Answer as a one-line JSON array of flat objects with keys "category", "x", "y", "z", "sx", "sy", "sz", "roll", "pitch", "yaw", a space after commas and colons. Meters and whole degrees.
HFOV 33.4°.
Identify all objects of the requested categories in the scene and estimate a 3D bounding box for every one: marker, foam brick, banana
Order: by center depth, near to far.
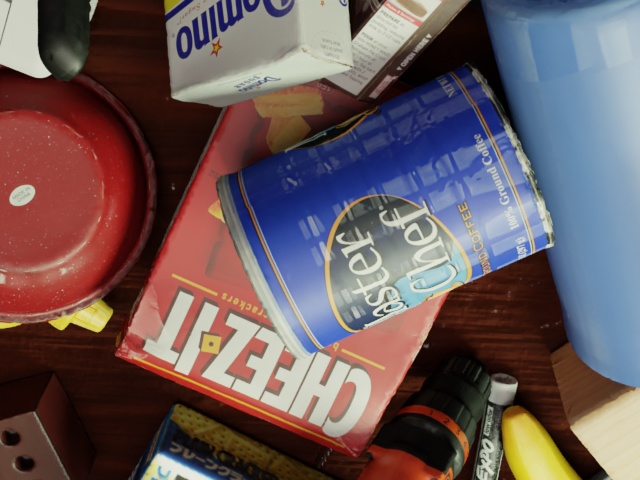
[{"category": "banana", "x": 0.192, "y": 0.182, "z": 0.725, "sx": 0.197, "sy": 0.037, "sz": 0.070, "roll": 31, "pitch": 108, "yaw": -7}, {"category": "marker", "x": 0.116, "y": 0.150, "z": 0.734, "sx": 0.020, "sy": 0.020, "sz": 0.121, "roll": 8, "pitch": 107, "yaw": 0}, {"category": "foam brick", "x": -0.199, "y": 0.141, "z": 0.743, "sx": 0.053, "sy": 0.051, "sz": 0.078, "roll": -17, "pitch": 113, "yaw": 11}]

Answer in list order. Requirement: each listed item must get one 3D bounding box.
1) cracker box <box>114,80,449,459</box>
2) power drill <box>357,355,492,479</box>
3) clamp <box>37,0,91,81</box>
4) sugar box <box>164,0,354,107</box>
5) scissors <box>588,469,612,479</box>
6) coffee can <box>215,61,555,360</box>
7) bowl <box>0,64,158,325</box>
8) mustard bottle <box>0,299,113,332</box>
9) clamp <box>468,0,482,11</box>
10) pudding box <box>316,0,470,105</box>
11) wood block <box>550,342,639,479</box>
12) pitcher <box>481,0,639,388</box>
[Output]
[{"category": "cracker box", "x": -0.004, "y": 0.001, "z": 0.633, "sx": 0.164, "sy": 0.072, "sz": 0.214, "roll": 25, "pitch": 102, "yaw": -8}, {"category": "power drill", "x": 0.058, "y": 0.187, "z": 0.696, "sx": 0.057, "sy": 0.184, "sz": 0.188, "roll": 18, "pitch": 130, "yaw": 23}, {"category": "clamp", "x": -0.117, "y": -0.188, "z": 0.561, "sx": 0.036, "sy": 0.164, "sz": 0.210, "roll": -22, "pitch": 90, "yaw": 32}, {"category": "sugar box", "x": -0.037, "y": -0.163, "z": 0.533, "sx": 0.094, "sy": 0.048, "sz": 0.176, "roll": -11, "pitch": 80, "yaw": 39}, {"category": "scissors", "x": 0.174, "y": 0.202, "z": 0.765, "sx": 0.202, "sy": 0.016, "sz": 0.096, "roll": -18, "pitch": 112, "yaw": 12}, {"category": "coffee can", "x": 0.032, "y": -0.014, "z": 0.540, "sx": 0.140, "sy": 0.103, "sz": 0.103, "roll": -25, "pitch": 111, "yaw": 4}, {"category": "bowl", "x": -0.173, "y": -0.028, "z": 0.622, "sx": 0.162, "sy": 0.055, "sz": 0.162, "roll": -1, "pitch": 93, "yaw": -14}, {"category": "mustard bottle", "x": -0.216, "y": 0.000, "z": 0.674, "sx": 0.191, "sy": 0.058, "sz": 0.096, "roll": 34, "pitch": 100, "yaw": -12}, {"category": "clamp", "x": 0.140, "y": -0.143, "z": 0.576, "sx": 0.172, "sy": 0.039, "sz": 0.120, "roll": 5, "pitch": 139, "yaw": 29}, {"category": "pudding box", "x": 0.039, "y": -0.138, "z": 0.550, "sx": 0.039, "sy": 0.113, "sz": 0.090, "roll": 23, "pitch": 136, "yaw": -22}, {"category": "wood block", "x": 0.257, "y": 0.068, "z": 0.655, "sx": 0.206, "sy": 0.090, "sz": 0.090, "roll": -36, "pitch": 108, "yaw": 18}, {"category": "pitcher", "x": 0.169, "y": -0.041, "z": 0.537, "sx": 0.149, "sy": 0.144, "sz": 0.242, "roll": 2, "pitch": 135, "yaw": 34}]
